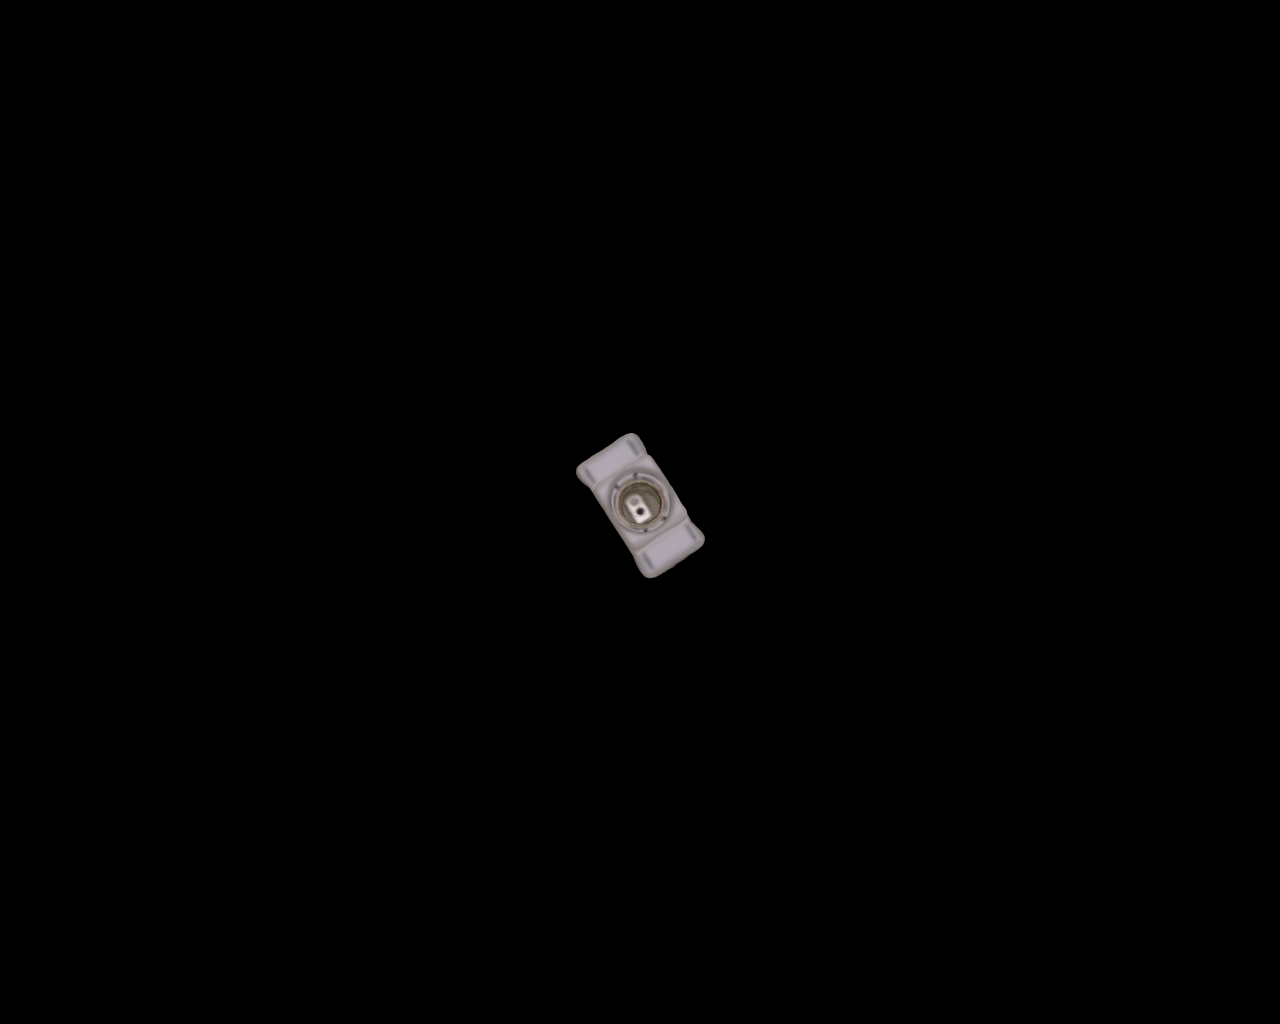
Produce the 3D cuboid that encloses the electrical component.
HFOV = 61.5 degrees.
[{"bbox_3d":[0.001,-0.003,0.650,0.042,0.081,0.063,-31,-7,-4],"label":"electrical component"}]
